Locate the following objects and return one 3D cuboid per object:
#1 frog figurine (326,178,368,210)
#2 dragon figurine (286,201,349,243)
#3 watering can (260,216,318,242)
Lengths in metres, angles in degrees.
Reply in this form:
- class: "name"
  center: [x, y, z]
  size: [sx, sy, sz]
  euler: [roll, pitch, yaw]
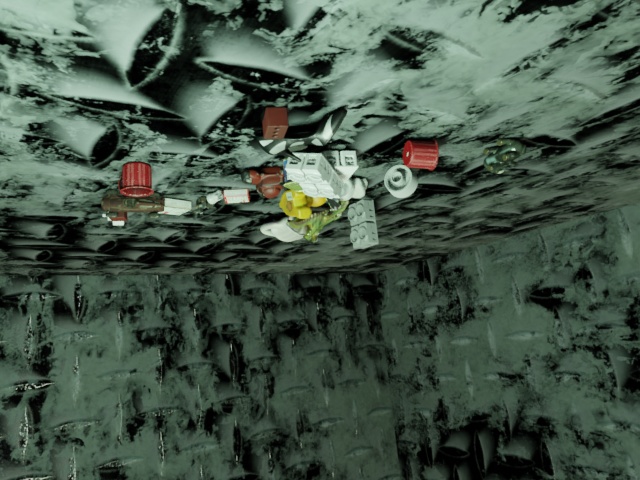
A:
- class: "frog figurine"
  center: [0.094, -0.186, 1.815]
  size: [0.161, 0.124, 0.135]
  euler: [-40, 165, -15]
- class: "dragon figurine"
  center: [0.006, -0.104, 2.061]
  size: [0.242, 0.123, 0.409]
  euler: [-38, 172, 5]
- class: "watering can"
  center: [-0.093, -0.047, 2.297]
  size: [0.347, 0.105, 0.222]
  euler: [8, 161, -38]
